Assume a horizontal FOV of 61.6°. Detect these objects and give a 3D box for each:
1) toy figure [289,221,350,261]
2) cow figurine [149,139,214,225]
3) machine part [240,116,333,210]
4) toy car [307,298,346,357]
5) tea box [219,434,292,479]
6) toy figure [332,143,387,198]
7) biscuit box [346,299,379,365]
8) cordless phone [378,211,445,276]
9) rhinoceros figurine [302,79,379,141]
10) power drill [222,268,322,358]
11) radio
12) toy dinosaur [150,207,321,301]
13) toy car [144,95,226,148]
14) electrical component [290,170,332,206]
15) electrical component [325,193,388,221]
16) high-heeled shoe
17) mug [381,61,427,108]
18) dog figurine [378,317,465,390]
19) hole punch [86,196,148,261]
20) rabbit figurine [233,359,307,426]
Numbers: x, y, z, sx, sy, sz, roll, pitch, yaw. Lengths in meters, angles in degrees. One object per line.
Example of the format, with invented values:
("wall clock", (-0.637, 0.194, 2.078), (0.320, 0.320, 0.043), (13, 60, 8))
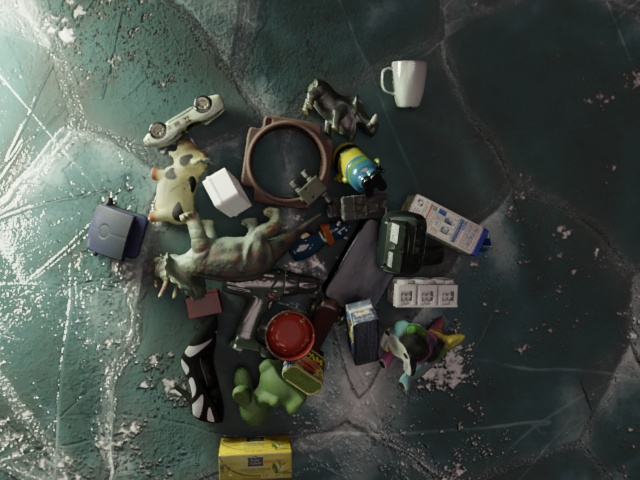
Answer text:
("toy figure", (-0.002, -0.004, 1.277), (0.154, 0.064, 0.058), (-28, 64, -8))
("cow figurine", (-0.312, -0.131, 1.218), (0.127, 0.085, 0.194), (5, 91, -2))
("machine part", (-0.076, -0.177, 1.243), (0.201, 0.087, 0.200), (8, 93, -6))
("toy car", (-0.010, 0.219, 1.275), (0.089, 0.053, 0.202), (20, 119, -9))
("tea box", (-0.153, 0.515, 1.275), (0.170, 0.098, 0.068), (-1, 94, -9))
("toy figure", (0.088, -0.163, 1.223), (0.082, 0.180, 0.089), (-7, 117, -17))
("biscuit box", (0.099, 0.218, 1.245), (0.063, 0.059, 0.202), (-14, 140, -6))
("cordless phone", (0.226, 0.006, 1.234), (0.184, 0.089, 0.146), (-4, 106, -33))
("rhinoceros figurine", (0.049, -0.299, 1.262), (0.190, 0.073, 0.112), (34, 79, -6))
("power drill", (-0.125, 0.167, 1.264), (0.232, 0.086, 0.207), (13, 96, -6))
("radio", (0.109, 0.066, 1.291), (0.131, 0.073, 0.229), (30, 88, -7))
("toy dinosaur", (-0.188, 0.033, 1.196), (0.405, 0.131, 0.192), (-5, 80, -5))
("toy car", (-0.305, -0.265, 1.213), (0.202, 0.073, 0.056), (-32, 97, -4))
("electrical component", (-0.019, -0.108, 1.201), (0.063, 0.021, 0.094), (-44, 100, -2))
("electrical component", (0.081, -0.076, 1.254), (0.134, 0.115, 0.058), (-6, 93, -7))
("high-heeled shoe", (-0.249, 0.306, 1.246), (0.145, 0.086, 0.248), (30, 107, 10))
("mug", (0.199, -0.365, 1.268), (0.110, 0.081, 0.107), (-5, 103, -12))
("dog figurine", (0.247, 0.237, 1.265), (0.219, 0.109, 0.191), (-26, 135, -31))
("hole punch", (-0.462, -0.017, 1.207), (0.116, 0.092, 0.142), (16, 95, -4))
("rabbit figurine", (-0.134, 0.368, 1.257), (0.159, 0.121, 0.170), (36, 107, -21))
